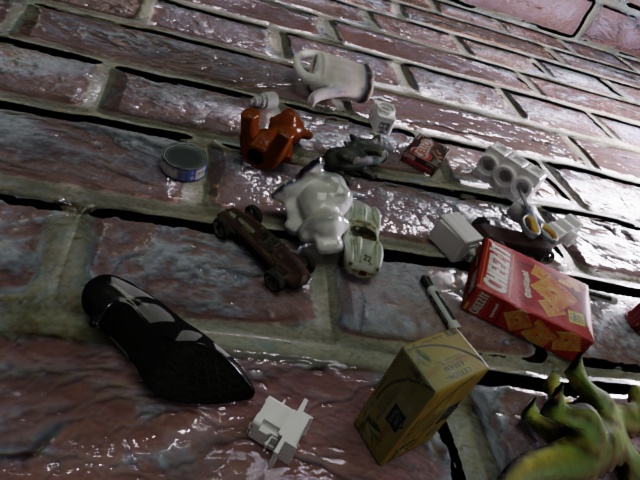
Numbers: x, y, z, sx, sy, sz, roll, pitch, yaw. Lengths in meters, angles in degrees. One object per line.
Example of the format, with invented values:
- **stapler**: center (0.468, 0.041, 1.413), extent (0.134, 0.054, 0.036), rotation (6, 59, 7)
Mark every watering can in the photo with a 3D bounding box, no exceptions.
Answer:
- **watering can**: center (0.040, -0.417, 1.368), extent (0.224, 0.101, 0.356), rotation (10, 39, -16)

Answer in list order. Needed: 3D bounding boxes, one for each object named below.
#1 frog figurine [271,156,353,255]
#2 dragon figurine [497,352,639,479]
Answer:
- **frog figurine**: center (0.003, -0.046, 0.921), extent (0.138, 0.120, 0.161), rotation (-30, 74, -14)
- **dragon figurine**: center (0.393, 0.304, 0.701), extent (0.245, 0.119, 0.416), rotation (45, 45, 15)
